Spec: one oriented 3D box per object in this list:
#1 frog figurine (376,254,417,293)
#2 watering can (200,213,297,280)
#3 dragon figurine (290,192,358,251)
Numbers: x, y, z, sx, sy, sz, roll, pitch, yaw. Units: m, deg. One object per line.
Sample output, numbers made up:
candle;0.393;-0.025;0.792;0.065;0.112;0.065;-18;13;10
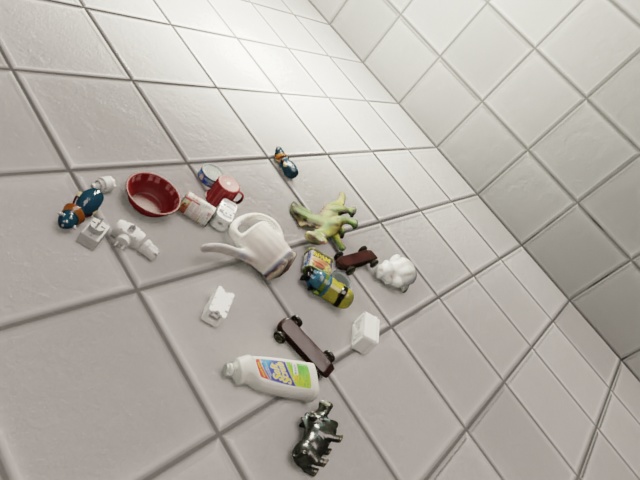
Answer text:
frog figurine;0.285;0.115;1.941;0.157;0.121;0.140;32;52;-36
watering can;-0.197;0.030;1.549;0.225;0.102;0.353;46;32;3
dragon figurine;0.006;-0.097;1.918;0.242;0.120;0.420;20;32;-18
